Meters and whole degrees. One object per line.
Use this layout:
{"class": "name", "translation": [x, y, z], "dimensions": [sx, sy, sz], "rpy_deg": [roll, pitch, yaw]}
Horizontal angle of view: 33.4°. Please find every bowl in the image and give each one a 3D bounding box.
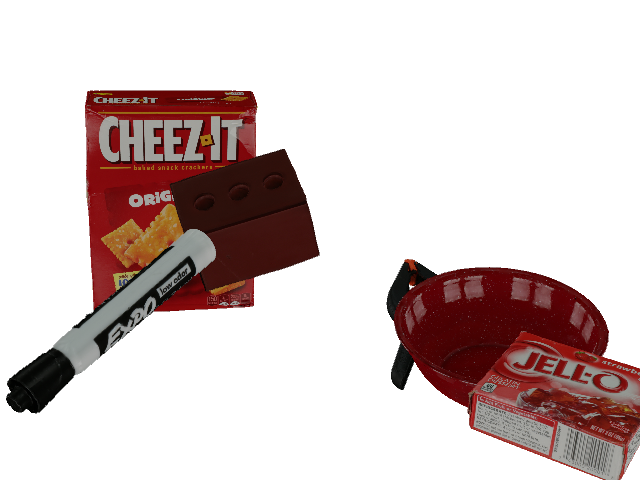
{"class": "bowl", "translation": [0.136, 0.084, 0.825], "dimensions": [0.162, 0.055, 0.162], "rpy_deg": [0, 31, 0]}

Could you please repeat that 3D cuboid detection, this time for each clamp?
{"class": "clamp", "translation": [0.127, 0.088, 1.143], "dimensions": [0.120, 0.171, 0.039], "rpy_deg": [4, -44, -9]}

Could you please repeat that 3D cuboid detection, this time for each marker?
{"class": "marker", "translation": [-0.091, 0.034, 0.473], "dimensions": [0.020, 0.020, 0.121], "rpy_deg": [0, 33, 43]}

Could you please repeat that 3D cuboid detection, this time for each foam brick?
{"class": "foam brick", "translation": [-0.046, -0.013, 0.663], "dimensions": [0.078, 0.051, 0.053], "rpy_deg": [-18, 45, -5]}

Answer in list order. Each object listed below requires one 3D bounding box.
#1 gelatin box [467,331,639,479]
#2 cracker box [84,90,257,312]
{"class": "gelatin box", "translation": [0.137, 0.089, 0.594], "dimensions": [0.089, 0.030, 0.073], "rpy_deg": [18, 32, 28]}
{"class": "cracker box", "translation": [-0.146, -0.037, 1.054], "dimensions": [0.164, 0.214, 0.072], "rpy_deg": [-1, 21, -9]}
